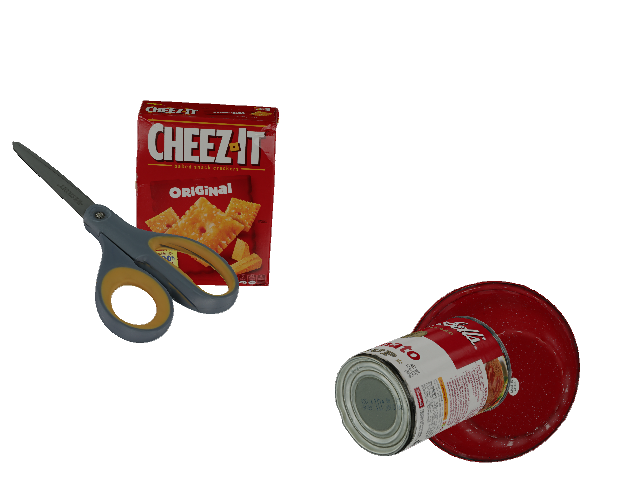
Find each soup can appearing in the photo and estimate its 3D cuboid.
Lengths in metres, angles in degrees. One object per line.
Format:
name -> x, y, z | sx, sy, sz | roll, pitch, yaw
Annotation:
soup can -> 0.067, 0.094, 0.696 | 0.102, 0.068, 0.069 | -15, 10, -43

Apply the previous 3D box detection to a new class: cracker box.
cracker box -> -0.137, -0.053, 1.281 | 0.164, 0.214, 0.072 | 2, 22, -4

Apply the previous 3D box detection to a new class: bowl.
bowl -> 0.153, 0.117, 0.906 | 0.162, 0.162, 0.055 | 0, 5, -9

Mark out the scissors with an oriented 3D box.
scissors -> -0.147, 0.001, 0.679 | 0.202, 0.016, 0.096 | 26, 46, 16
